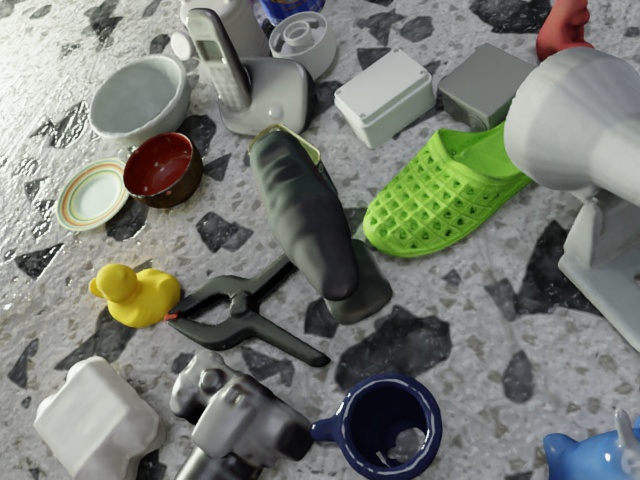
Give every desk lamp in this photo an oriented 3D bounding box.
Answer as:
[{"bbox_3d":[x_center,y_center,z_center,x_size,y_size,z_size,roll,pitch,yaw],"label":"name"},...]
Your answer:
[{"bbox_3d":[0.264,-0.038,0.496,0.118,0.214,0.202,-33,55,0],"label":"desk lamp"}]

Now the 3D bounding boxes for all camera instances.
[{"bbox_3d":[-0.101,0.198,0.566,0.142,0.101,0.137,25,72,31],"label":"camera"}]

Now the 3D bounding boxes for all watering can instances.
[{"bbox_3d":[-0.156,-0.334,0.846,0.100,0.194,0.173,-8,58,17],"label":"watering can"}]

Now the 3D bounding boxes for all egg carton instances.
[{"bbox_3d":[-0.245,0.205,0.637,0.149,0.070,0.107,29,75,32],"label":"egg carton"}]

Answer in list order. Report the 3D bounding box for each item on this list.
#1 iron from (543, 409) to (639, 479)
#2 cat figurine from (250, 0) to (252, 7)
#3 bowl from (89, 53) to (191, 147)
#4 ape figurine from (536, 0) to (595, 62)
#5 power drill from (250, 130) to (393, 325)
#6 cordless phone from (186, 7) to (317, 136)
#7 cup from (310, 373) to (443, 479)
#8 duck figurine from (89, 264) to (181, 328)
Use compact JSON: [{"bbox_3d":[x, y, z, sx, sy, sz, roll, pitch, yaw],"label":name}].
[{"bbox_3d":[0.242,0.242,0.383,0.118,0.142,0.258,-18,56,11],"label":"iron"},{"bbox_3d":[-0.149,-0.433,0.948,0.067,0.118,0.128,22,71,30],"label":"cat figurine"},{"bbox_3d":[-0.263,-0.202,0.882,0.167,0.075,0.167,-10,58,16],"label":"bowl"},{"bbox_3d":[0.298,-0.255,0.686,0.076,0.092,0.078,10,65,26],"label":"ape figurine"},{"bbox_3d":[0.005,0.002,0.575,0.075,0.209,0.229,-31,55,2],"label":"power drill"},{"bbox_3d":[-0.092,-0.224,0.761,0.147,0.185,0.094,8,64,25],"label":"cordless phone"},{"bbox_3d":[0.057,0.179,0.520,0.117,0.095,0.091,-10,58,16],"label":"cup"},{"bbox_3d":[-0.233,0.060,0.708,0.104,0.086,0.077,-7,59,17],"label":"duck figurine"}]
